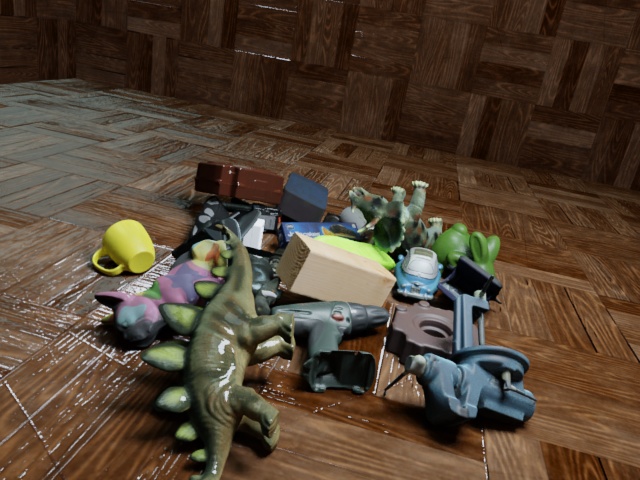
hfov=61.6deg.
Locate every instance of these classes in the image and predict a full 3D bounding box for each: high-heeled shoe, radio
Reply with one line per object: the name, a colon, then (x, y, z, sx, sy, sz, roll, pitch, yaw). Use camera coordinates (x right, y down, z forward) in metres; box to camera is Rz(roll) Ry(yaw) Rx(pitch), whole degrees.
high-heeled shoe: (-0.288, -0.038, 1.337, 0.145, 0.086, 0.249, -36, 21, -20)
radio: (-0.049, -0.118, 1.560, 0.131, 0.073, 0.230, 25, 19, -6)

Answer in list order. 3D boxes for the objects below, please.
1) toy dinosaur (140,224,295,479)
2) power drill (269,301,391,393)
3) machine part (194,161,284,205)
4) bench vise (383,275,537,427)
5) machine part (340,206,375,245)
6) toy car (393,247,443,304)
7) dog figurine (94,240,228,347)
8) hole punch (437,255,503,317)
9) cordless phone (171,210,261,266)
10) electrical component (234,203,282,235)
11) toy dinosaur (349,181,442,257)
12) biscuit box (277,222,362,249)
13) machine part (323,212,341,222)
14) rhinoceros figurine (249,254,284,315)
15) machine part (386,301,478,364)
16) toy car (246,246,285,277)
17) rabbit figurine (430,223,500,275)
toy dinosaur: (-0.134, 0.140, 0.759, 0.199, 0.105, 0.472, 7, 40, -1)
power drill: (0.033, 0.164, 0.904, 0.232, 0.085, 0.207, 4, 26, -12)
machine part: (-0.213, -0.152, 1.428, 0.201, 0.087, 0.202, 6, 3, -41)
bench vise: (0.231, 0.177, 0.842, 0.224, 0.128, 0.241, 16, 54, -5)
machine part: (0.109, -0.028, 1.435, 0.079, 0.079, 0.243, 2, 22, -19)
toy car: (0.218, 0.069, 1.198, 0.109, 0.102, 0.162, 13, 19, 10)
dog figurine: (-0.259, 0.088, 0.907, 0.219, 0.108, 0.192, -3, 50, -18)
hole punch: (0.315, 0.109, 1.150, 0.142, 0.092, 0.115, 35, -10, 21)
cordless phone: (-0.202, -0.002, 1.104, 0.088, 0.146, 0.184, 52, 30, -11)
electrical component: (-0.163, -0.057, 1.391, 0.119, 0.074, 0.048, 8, 21, -17)
toy dinosaur: (0.220, -0.013, 1.334, 0.131, 0.192, 0.404, 7, -25, 37)
biscuit box: (-0.003, -0.004, 1.318, 0.203, 0.059, 0.063, -1, 54, -22)
machine part: (0.021, -0.025, 1.429, 0.084, 0.039, 0.139, 4, 34, 9)
rhinoceros figurine: (-0.126, 0.093, 1.036, 0.112, 0.073, 0.190, 13, 20, -10)
machine part: (0.207, 0.177, 0.980, 0.179, 0.056, 0.179, 9, 22, -4)
toy car: (-0.147, 0.041, 1.176, 0.202, 0.056, 0.073, 13, 15, 4)
rabbit figurine: (0.362, 0.050, 1.280, 0.121, 0.159, 0.170, 6, 34, -38)
